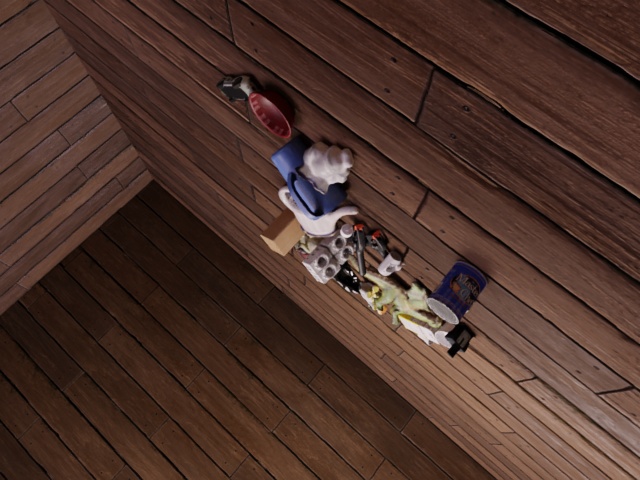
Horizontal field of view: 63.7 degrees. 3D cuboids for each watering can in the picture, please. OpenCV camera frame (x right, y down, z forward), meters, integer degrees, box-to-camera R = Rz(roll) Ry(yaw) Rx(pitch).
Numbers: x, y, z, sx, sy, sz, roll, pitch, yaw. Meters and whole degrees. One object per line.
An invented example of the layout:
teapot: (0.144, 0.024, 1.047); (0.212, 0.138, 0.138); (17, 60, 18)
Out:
watering can: (0.005, -0.090, 1.778); (0.350, 0.105, 0.219); (20, 154, 33)

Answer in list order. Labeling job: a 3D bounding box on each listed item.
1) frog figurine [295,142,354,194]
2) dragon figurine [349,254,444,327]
frog figurine: (0.029, -0.219, 1.436); (0.157, 0.125, 0.137); (-38, 91, 37)
dragon figurine: (0.293, 0.182, 1.831); (0.407, 0.124, 0.240); (46, 146, -16)
